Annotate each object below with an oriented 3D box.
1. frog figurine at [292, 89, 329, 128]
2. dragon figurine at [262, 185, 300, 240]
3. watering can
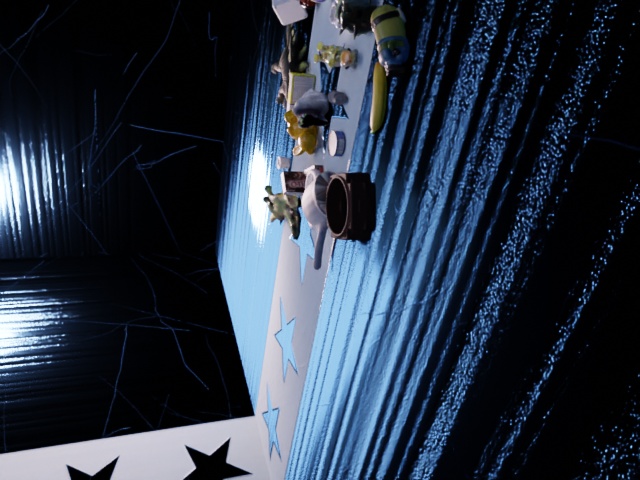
[{"bbox_3d":[-0.033,-0.483,1.817,0.136,0.121,0.162,-17,60,32],"label":"frog figurine"},{"bbox_3d":[-0.153,-0.107,2.203,0.401,0.123,0.247,104,149,-57],"label":"dragon figurine"},{"bbox_3d":[0.005,-0.087,1.736,0.221,0.104,0.352,140,126,-64],"label":"watering can"}]
